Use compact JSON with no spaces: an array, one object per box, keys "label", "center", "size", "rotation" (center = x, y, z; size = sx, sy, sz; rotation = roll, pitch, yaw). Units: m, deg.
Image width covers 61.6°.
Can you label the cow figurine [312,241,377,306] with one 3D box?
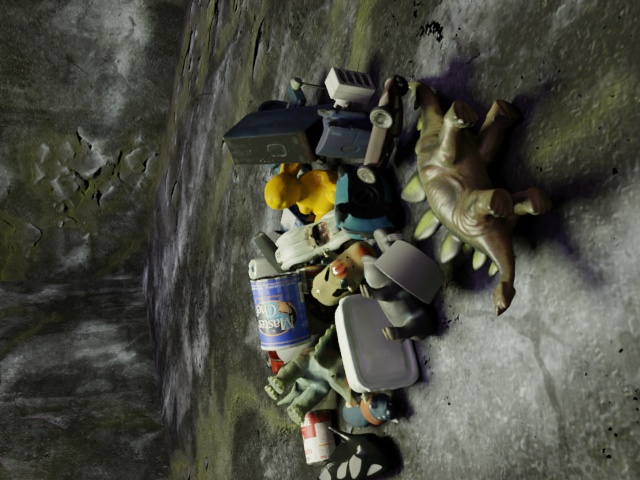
[{"label":"cow figurine","center":[0.043,0.061,0.984],"size":[0.085,0.127,0.195],"rotation":[55,144,10]}]

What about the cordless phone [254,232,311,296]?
[{"label":"cordless phone","center":[-0.110,0.072,1.254],"size":[0.184,0.089,0.146],"rotation":[54,150,-5]}]

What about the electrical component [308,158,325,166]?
[{"label":"electrical component","center":[-0.025,-0.204,1.192],"size":[0.063,0.094,0.021],"rotation":[-58,3,46]}]

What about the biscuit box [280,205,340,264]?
[{"label":"biscuit box","center":[-0.023,-0.016,1.203],"size":[0.203,0.063,0.059],"rotation":[47,129,54]}]

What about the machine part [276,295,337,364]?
[{"label":"machine part","center":[-0.031,0.198,1.175],"size":[0.243,0.079,0.079],"rotation":[-56,41,37]}]

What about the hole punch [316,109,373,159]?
[{"label":"hole punch","center":[0.054,-0.196,0.989],"size":[0.116,0.142,0.092],"rotation":[-143,59,-75]}]

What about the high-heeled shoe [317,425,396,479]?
[{"label":"high-heeled shoe","center":[0.074,0.444,1.017],"size":[0.145,0.086,0.248],"rotation":[22,132,30]}]

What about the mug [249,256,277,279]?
[{"label":"mug","center":[-0.124,0.085,1.348],"size":[0.081,0.107,0.109],"rotation":[-159,75,-63]}]

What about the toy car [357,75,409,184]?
[{"label":"toy car","center":[0.105,-0.174,0.869],"size":[0.202,0.053,0.089],"rotation":[102,-166,-58]}]

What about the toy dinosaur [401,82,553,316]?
[{"label":"toy dinosaur","center":[0.186,-0.101,0.749],"size":[0.198,0.105,0.471],"rotation":[120,153,-50]}]

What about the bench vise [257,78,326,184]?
[{"label":"bench vise","center":[-0.076,-0.265,1.263],"size":[0.240,0.129,0.224],"rotation":[119,140,-50]}]

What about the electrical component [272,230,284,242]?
[{"label":"electrical component","center":[-0.076,0.003,1.298],"size":[0.119,0.075,0.047],"rotation":[-143,58,-61]}]

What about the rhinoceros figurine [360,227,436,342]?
[{"label":"rhinoceros figurine","center":[0.123,0.071,0.862],"size":[0.073,0.112,0.190],"rotation":[73,177,-78]}]

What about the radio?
[{"label":"radio","center":[-0.080,-0.216,1.113],"size":[0.230,0.131,0.073],"rotation":[2,128,33]}]

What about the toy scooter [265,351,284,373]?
[{"label":"toy scooter","center":[-0.089,0.247,1.311],"size":[0.135,0.075,0.183],"rotation":[16,106,62]}]

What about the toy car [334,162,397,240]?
[{"label":"toy car","center":[0.073,-0.059,0.974],"size":[0.102,0.109,0.162],"rotation":[100,167,-56]}]

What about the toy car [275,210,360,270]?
[{"label":"toy car","center":[-0.002,-0.003,1.069],"size":[0.202,0.056,0.073],"rotation":[-24,64,18]}]

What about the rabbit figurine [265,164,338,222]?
[{"label":"rabbit figurine","center":[-0.035,-0.108,1.109],"size":[0.121,0.173,0.162],"rotation":[-61,42,50]}]

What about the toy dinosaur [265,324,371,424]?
[{"label":"toy dinosaur","center":[-0.009,0.267,1.093],"size":[0.131,0.192,0.405],"rotation":[53,162,2]}]

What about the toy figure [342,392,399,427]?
[{"label":"toy figure","center":[0.090,0.302,0.963],"size":[0.154,0.064,0.058],"rotation":[137,137,-56]}]
